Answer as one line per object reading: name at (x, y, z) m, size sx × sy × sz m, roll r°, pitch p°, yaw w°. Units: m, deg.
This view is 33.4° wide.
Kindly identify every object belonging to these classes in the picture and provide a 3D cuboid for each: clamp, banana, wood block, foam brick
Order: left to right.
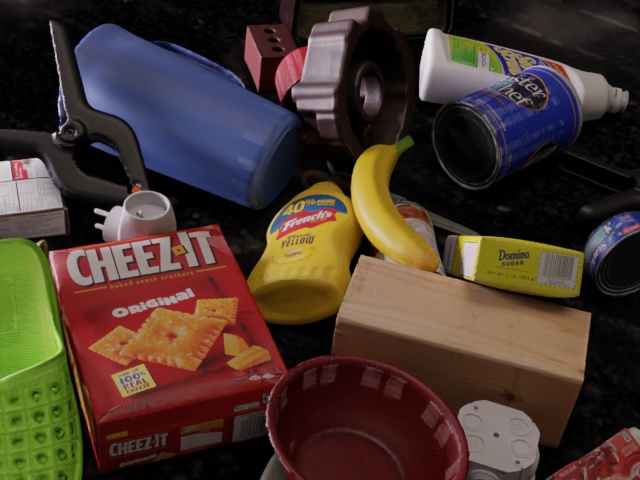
clamp at (-0.243, -0.111, 1.056) m, size 0.210 × 0.036 × 0.164 m, roll 33°, pitch 78°, yaw 5°
foam brick at (-0.058, -0.224, 1.307) m, size 0.053 × 0.051 × 0.078 m, roll -6°, pitch 42°, yaw -16°
banana at (0.065, -0.036, 1.016) m, size 0.070 × 0.037 × 0.198 m, roll -19°, pitch 42°, yaw 12°
wood block at (0.119, 0.096, 0.928) m, size 0.206 × 0.091 × 0.090 m, roll 15°, pitch 40°, yaw 8°
clamp at (0.346, -0.060, 1.186) m, size 0.171 × 0.039 × 0.120 m, roll 0°, pitch 46°, yaw -13°

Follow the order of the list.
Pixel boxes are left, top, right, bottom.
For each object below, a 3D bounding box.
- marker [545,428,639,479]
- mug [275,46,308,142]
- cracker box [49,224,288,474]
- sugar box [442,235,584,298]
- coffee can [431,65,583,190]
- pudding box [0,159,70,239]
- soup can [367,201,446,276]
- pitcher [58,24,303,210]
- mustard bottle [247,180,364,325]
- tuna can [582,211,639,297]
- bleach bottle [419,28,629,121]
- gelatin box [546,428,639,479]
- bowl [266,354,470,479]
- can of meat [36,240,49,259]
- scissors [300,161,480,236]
marker at (0.224, 0.189, 0.890) m, size 0.120 × 0.020 × 0.020 m, roll -21°, pitch 48°, yaw -29°
mug at (0.003, -0.166, 1.231) m, size 0.117 × 0.093 × 0.081 m, roll 26°, pitch 27°, yaw -27°
cracker box at (-0.134, 0.084, 0.921) m, size 0.164 × 0.072 × 0.214 m, roll -9°, pitch 42°, yaw -19°
sugar box at (0.172, 0.021, 0.980) m, size 0.093 × 0.048 × 0.176 m, roll 10°, pitch 3°, yaw -3°
coffee can at (0.209, -0.127, 1.193) m, size 0.140 × 0.103 × 0.103 m, roll -26°, pitch 50°, yaw -32°
pudding box at (-0.312, -0.039, 1.065) m, size 0.113 × 0.039 × 0.090 m, roll -8°, pitch 44°, yaw -15°
soup can at (0.084, 0.020, 1.030) m, size 0.068 × 0.068 × 0.102 m, roll 0°, pitch 41°, yaw -8°
pitcher at (-0.140, -0.132, 1.133) m, size 0.243 × 0.145 × 0.149 m, roll 24°, pitch 88°, yaw 14°
mustard bottle at (-0.007, 0.001, 1.040) m, size 0.096 × 0.058 × 0.191 m, roll -10°, pitch 33°, yaw 20°
tuna can at (0.303, 0.013, 1.056) m, size 0.086 × 0.086 × 0.034 m, roll -8°, pitch 41°, yaw -18°
bleach bottle at (0.251, -0.195, 1.313) m, size 0.251 × 0.068 × 0.102 m, roll 9°, pitch 40°, yaw -1°
gelatin box at (0.233, 0.202, 0.851) m, size 0.089 × 0.030 × 0.073 m, roll -23°, pitch 68°, yaw -29°
bowl at (0.031, 0.165, 0.827) m, size 0.162 × 0.055 × 0.162 m, roll 11°, pitch 38°, yaw -9°
can of meat at (-0.295, 0.044, 0.956) m, size 0.084 × 0.057 × 0.102 m, roll 4°, pitch 41°, yaw -2°
scissors at (0.080, -0.052, 1.153) m, size 0.202 × 0.016 × 0.096 m, roll 13°, pitch 40°, yaw 7°
